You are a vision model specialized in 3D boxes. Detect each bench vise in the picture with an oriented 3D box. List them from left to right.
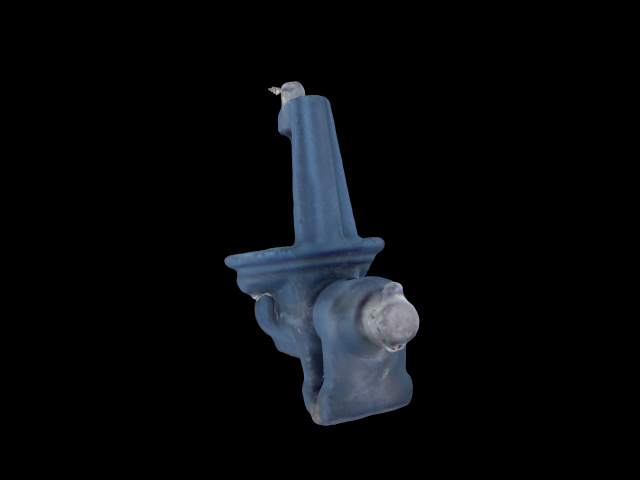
[{"bbox_3d":[0.013,0.000,0.408,0.122,0.220,0.206,-12,18,-40],"label":"bench vise"}]
